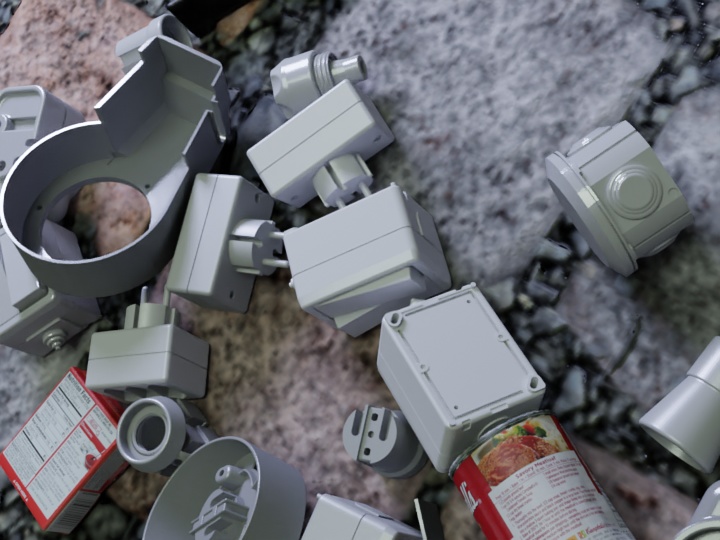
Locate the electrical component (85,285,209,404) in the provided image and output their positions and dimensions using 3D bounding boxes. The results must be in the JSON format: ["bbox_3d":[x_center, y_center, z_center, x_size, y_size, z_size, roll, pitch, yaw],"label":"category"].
[{"bbox_3d":[-0.141,0.046,0.726,0.066,0.047,0.076,-7,67,24],"label":"electrical component"}]

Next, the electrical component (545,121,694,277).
[{"bbox_3d":[0.143,-0.041,0.599,0.051,0.080,0.080,-34,61,6],"label":"electrical component"}]

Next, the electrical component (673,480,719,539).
[{"bbox_3d":[0.180,0.153,0.524,0.054,0.059,0.095,28,86,31],"label":"electrical component"}]

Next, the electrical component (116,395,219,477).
[{"bbox_3d":[-0.123,0.108,0.691,0.048,0.055,0.066,-45,59,6],"label":"electrical component"}]

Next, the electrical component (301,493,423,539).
[{"bbox_3d":[-0.005,0.183,0.603,0.061,0.062,0.096,20,82,30],"label":"electrical component"}]

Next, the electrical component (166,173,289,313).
[{"bbox_3d":[-0.077,-0.016,0.717,0.076,0.047,0.083,7,76,28],"label":"electrical component"}]

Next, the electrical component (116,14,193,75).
[{"bbox_3d":[-0.156,-0.166,0.813,0.046,0.040,0.040,-18,66,26],"label":"electrical component"}]

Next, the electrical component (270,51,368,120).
[{"bbox_3d":[-0.026,-0.129,0.733,0.062,0.043,0.043,-14,67,20],"label":"electrical component"}]

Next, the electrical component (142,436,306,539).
[{"bbox_3d":[-0.078,0.150,0.632,0.099,0.064,0.099,-47,28,34],"label":"electrical component"}]

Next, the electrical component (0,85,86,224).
[{"bbox_3d":[-0.248,-0.084,0.816,0.054,0.059,0.095,1,73,27],"label":"electrical component"}]

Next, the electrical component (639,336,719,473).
[{"bbox_3d":[0.184,0.068,0.564,0.044,0.044,0.065,36,86,31],"label":"electrical component"}]

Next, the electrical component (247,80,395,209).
[{"bbox_3d":[-0.016,-0.066,0.705,0.083,0.047,0.075,-34,75,12],"label":"electrical component"}]

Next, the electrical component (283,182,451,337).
[{"bbox_3d":[0.000,0.000,0.664,0.096,0.062,0.061,-23,64,17],"label":"electrical component"}]

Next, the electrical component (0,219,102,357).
[{"bbox_3d":[-0.236,0.015,0.775,0.062,0.061,0.096,-32,62,13],"label":"electrical component"}]

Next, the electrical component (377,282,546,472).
[{"bbox_3d":[0.052,0.058,0.612,0.062,0.061,0.096,-19,55,-19],"label":"electrical component"}]

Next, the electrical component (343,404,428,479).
[{"bbox_3d":[0.015,0.100,0.631,0.040,0.046,0.040,-9,69,23],"label":"electrical component"}]
